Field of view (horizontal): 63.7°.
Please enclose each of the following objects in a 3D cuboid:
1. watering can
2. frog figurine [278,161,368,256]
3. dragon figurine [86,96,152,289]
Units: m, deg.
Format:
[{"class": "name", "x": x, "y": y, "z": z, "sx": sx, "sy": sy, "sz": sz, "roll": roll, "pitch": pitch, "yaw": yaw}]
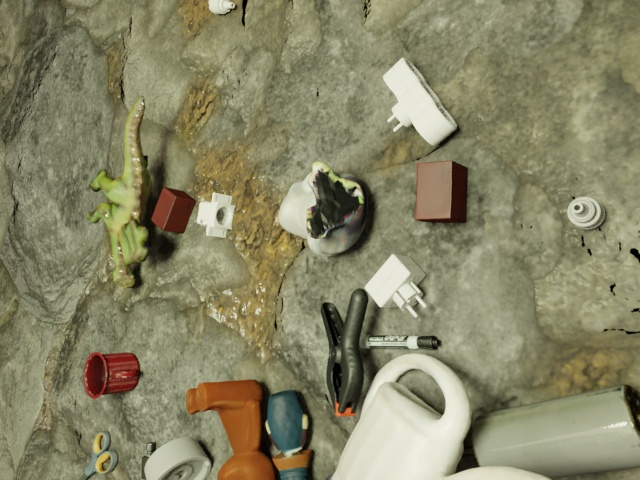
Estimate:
[{"class": "watering can", "x": 0.101, "y": 0.250, "z": 0.554, "sx": 0.225, "sy": 0.103, "sz": 0.349, "roll": -61, "pitch": 13, "yaw": -1}, {"class": "frog figurine", "x": 0.002, "y": -0.040, "z": 0.798, "sx": 0.157, "sy": 0.123, "sz": 0.138, "roll": 140, "pitch": 117, "yaw": -70}, {"class": "dragon figurine", "x": -0.377, "y": -0.061, "z": 1.049, "sx": 0.247, "sy": 0.123, "sz": 0.401, "roll": 53, "pitch": 133, "yaw": 34}]
